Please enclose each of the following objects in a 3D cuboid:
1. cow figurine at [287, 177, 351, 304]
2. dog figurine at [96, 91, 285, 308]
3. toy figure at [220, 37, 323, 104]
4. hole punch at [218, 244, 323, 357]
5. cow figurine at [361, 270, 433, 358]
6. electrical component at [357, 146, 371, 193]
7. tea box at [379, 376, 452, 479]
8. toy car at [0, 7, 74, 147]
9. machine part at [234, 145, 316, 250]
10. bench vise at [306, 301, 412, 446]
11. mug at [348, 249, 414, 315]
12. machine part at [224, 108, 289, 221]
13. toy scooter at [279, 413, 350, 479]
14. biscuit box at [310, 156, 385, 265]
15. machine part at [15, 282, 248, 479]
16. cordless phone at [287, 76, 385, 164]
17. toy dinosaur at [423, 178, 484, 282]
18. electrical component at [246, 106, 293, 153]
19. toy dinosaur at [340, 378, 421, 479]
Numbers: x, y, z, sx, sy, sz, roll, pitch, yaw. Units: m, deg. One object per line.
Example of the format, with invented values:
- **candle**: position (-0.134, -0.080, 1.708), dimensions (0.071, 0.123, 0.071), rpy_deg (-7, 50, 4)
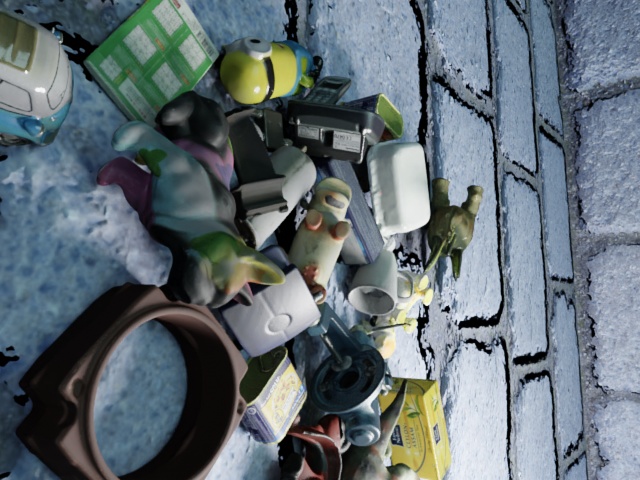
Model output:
- **cow figurine**: position (-0.002, -0.002, 0.798), dimensions (0.085, 0.127, 0.195), rpy_deg (21, 79, -6)
- **dog figurine**: position (-0.119, -0.033, 0.579), dimensions (0.219, 0.108, 0.191), rpy_deg (48, 44, -7)
- **toy figure**: position (-0.064, -0.240, 0.768), dimensions (0.180, 0.082, 0.089), rpy_deg (-19, 98, -56)
- **hole punch**: position (-0.063, 0.083, 0.669), dimensions (0.142, 0.092, 0.115), rpy_deg (-32, 110, -10)
- **cow figurine**: position (0.126, 0.129, 0.974), dimensions (0.167, 0.098, 0.068), rpy_deg (-53, 134, -20)
- **electrical component**: position (0.077, -0.131, 0.976), dimensions (0.078, 0.045, 0.102), rpy_deg (60, 36, -74)
- **tea box**: position (0.176, 0.345, 0.992), dimensions (0.068, 0.098, 0.169), rpy_deg (-24, 103, -53)
- **toy car**: position (-0.274, -0.152, 0.452), dimensions (0.161, 0.103, 0.109), rpy_deg (25, 64, -52)
- **machine part**: position (-0.074, -0.056, 0.729), dimensions (0.243, 0.079, 0.079), rpy_deg (-55, 127, -43)
- **bench vise**: position (0.041, 0.172, 0.808), dimensions (0.240, 0.129, 0.224), rpy_deg (57, 31, -29)
- **mug**: position (0.110, 0.067, 0.940), dimensions (0.080, 0.110, 0.107), rpy_deg (83, 16, -47)
- **machine part**: position (-0.088, -0.094, 0.657), dimensions (0.084, 0.039, 0.139), rpy_deg (-15, 85, -36)
- **toy scooter**: position (-0.021, 0.315, 0.750), dimensions (0.135, 0.075, 0.184), rpy_deg (53, 43, -35)
- **biscuit box**: position (0.040, -0.055, 0.898), dimensions (0.063, 0.059, 0.202), rpy_deg (-50, 125, -43)
- **machine part**: position (-0.176, 0.160, 0.551), dimensions (0.200, 0.087, 0.201), rpy_deg (61, 40, -27)
- **cordless phone**: position (0.040, -0.210, 0.856), dimensions (0.184, 0.147, 0.088), rpy_deg (-61, 157, -46)
- **toy dinosaur**: position (0.269, -0.020, 1.099), dimensions (0.471, 0.105, 0.198), rpy_deg (34, 66, -71)
- **electrical component**: position (-0.075, -0.162, 0.790), dimensions (0.094, 0.021, 0.063), rpy_deg (2, 83, -53)
- **toy dinosaur**: position (0.061, 0.397, 0.822), dimensions (0.192, 0.131, 0.405), rpy_deg (36, 51, -46)
